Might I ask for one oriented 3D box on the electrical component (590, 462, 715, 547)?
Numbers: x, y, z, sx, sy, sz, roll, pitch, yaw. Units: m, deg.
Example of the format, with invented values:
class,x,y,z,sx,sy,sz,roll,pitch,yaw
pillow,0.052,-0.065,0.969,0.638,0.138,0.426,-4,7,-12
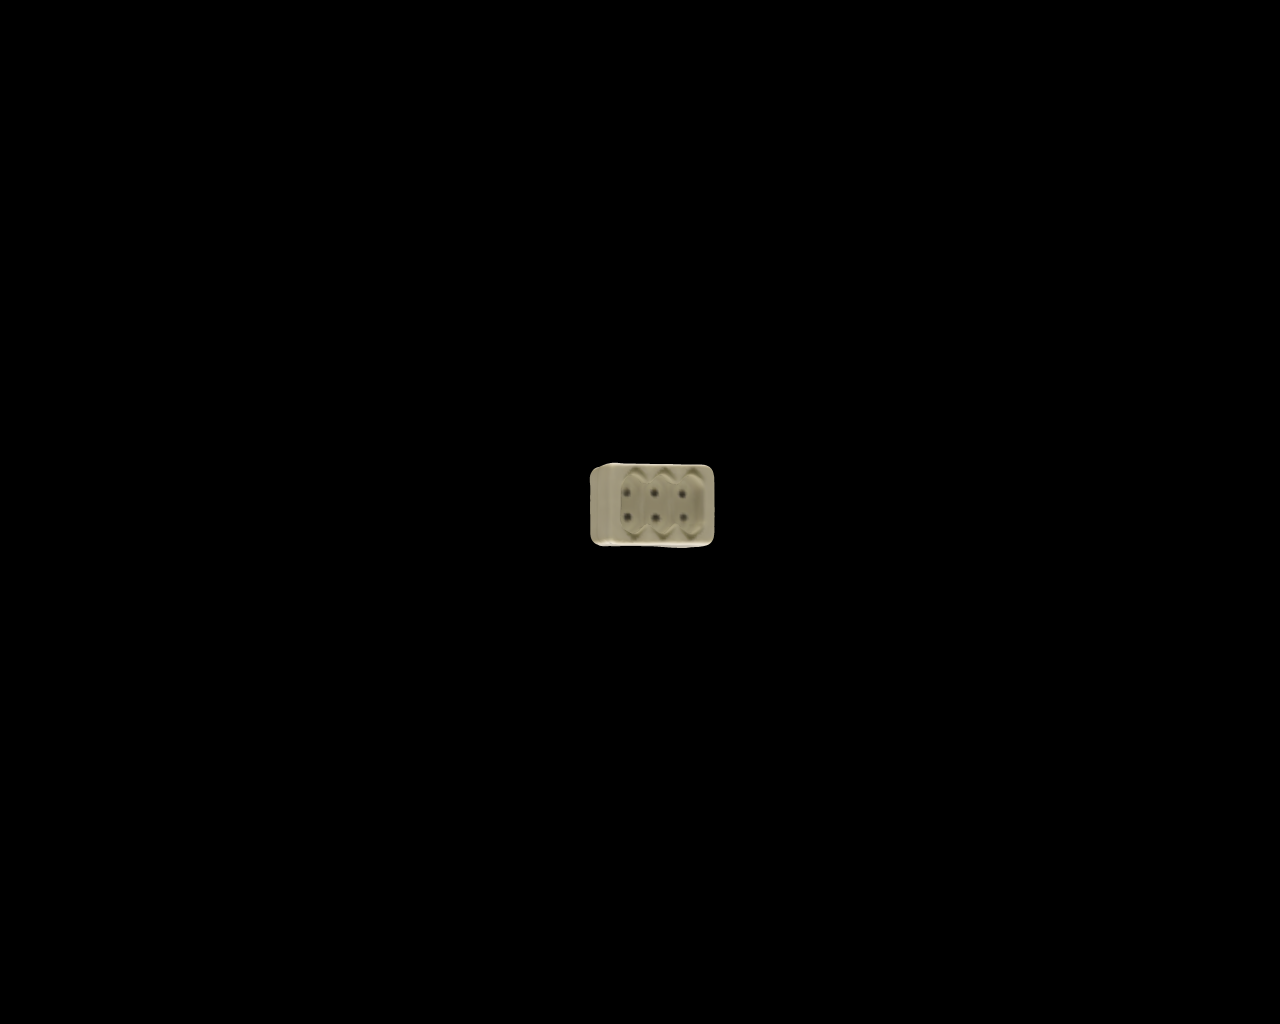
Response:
class,x,y,z,sx,sy,sz,roll,pitch,yaw
electrical component,0.001,-0.003,0.650,0.066,0.047,0.076,1,-3,-20
